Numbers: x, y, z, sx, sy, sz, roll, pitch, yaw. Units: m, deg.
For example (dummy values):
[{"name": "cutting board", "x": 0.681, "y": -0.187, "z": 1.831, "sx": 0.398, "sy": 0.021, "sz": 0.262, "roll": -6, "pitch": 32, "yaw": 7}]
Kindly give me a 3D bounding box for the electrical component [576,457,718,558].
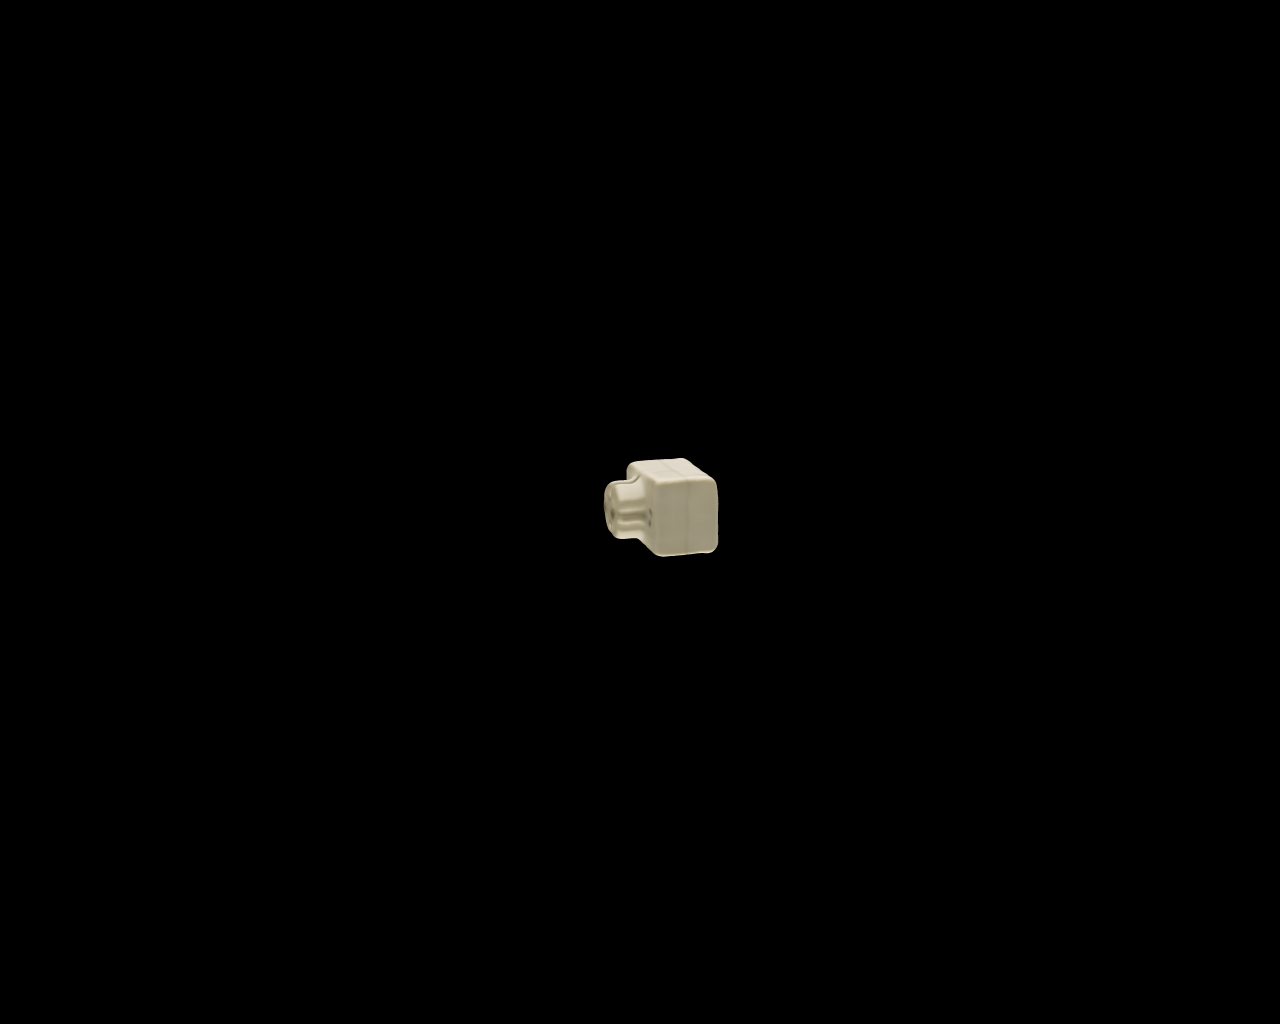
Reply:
[{"name": "electrical component", "x": 0.001, "y": -0.003, "z": 0.650, "sx": 0.077, "sy": 0.047, "sz": 0.066, "roll": -4, "pitch": 15, "yaw": -15}]
